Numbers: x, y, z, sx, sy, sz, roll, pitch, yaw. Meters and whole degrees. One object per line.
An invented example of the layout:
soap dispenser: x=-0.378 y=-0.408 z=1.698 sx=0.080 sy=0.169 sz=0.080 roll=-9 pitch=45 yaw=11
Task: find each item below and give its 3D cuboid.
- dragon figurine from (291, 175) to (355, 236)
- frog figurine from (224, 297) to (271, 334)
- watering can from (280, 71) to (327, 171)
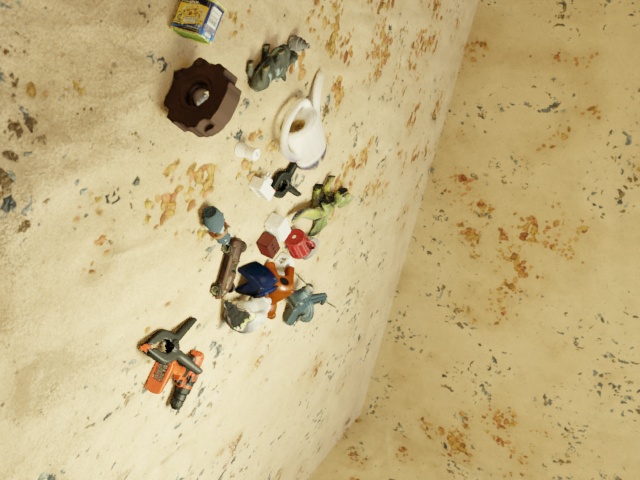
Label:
dragon figurine: x=0.006 y=-0.102 z=2.017 sx=0.417 sy=0.123 sz=0.237 roll=-38 pitch=151 yaw=-37
frog figurine: x=-0.234 y=0.236 z=1.693 sx=0.160 sy=0.137 sz=0.122 roll=-12 pitch=105 yaw=-69
watering can: x=-0.033 y=-0.375 z=1.684 sx=0.355 sy=0.104 sz=0.219 roll=-63 pitch=149 yaw=-32
